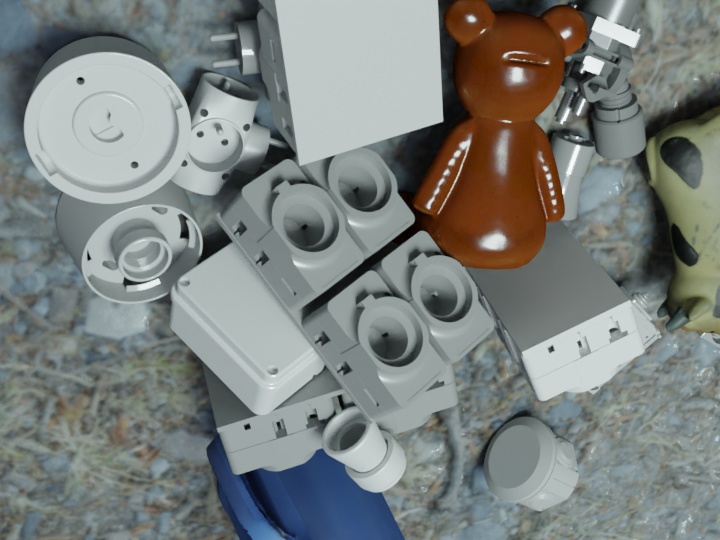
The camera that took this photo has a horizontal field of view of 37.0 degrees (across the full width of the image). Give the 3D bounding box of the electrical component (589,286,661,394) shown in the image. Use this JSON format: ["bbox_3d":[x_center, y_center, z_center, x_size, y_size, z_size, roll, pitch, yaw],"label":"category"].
[{"bbox_3d":[0.211,0.047,0.942,0.096,0.061,0.062,-43,122,10],"label":"electrical component"}]

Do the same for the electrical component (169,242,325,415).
[{"bbox_3d":[-0.081,0.040,0.805,0.078,0.113,0.057,-37,162,-32],"label":"electrical component"}]

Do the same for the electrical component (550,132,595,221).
[{"bbox_3d":[0.163,-0.078,0.866,0.044,0.044,0.065,8,112,-21],"label":"electrical component"}]

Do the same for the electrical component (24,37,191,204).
[{"bbox_3d":[-0.173,-0.107,0.735,0.108,0.060,0.108,-8,122,-12],"label":"electrical component"}]

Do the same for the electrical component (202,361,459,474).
[{"bbox_3d":[-0.026,0.089,0.869,0.186,0.105,0.060,-17,124,-6],"label":"electrical component"}]

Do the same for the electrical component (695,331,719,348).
[{"bbox_3d":[0.341,0.006,0.956,0.079,0.063,0.121,28,109,-29],"label":"electrical component"}]

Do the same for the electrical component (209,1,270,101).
[{"bbox_3d":[-0.065,-0.156,0.748,0.079,0.043,0.077,-9,122,-12],"label":"electrical component"}]

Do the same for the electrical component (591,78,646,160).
[{"bbox_3d":[0.203,-0.124,0.850,0.040,0.040,0.078,-19,123,-5],"label":"electrical component"}]

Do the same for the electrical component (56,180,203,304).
[{"bbox_3d":[-0.169,-0.026,0.797,0.099,0.064,0.099,-17,134,-18],"label":"electrical component"}]

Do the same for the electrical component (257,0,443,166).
[{"bbox_3d":[-0.011,-0.173,0.683,0.105,0.060,0.186,-19,131,-15],"label":"electrical component"}]

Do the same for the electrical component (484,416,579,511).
[{"bbox_3d":[0.159,0.181,0.996,0.051,0.080,0.080,30,108,-35],"label":"electrical component"}]

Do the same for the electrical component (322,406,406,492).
[{"bbox_3d":[0.004,0.136,0.814,0.045,0.045,0.055,-35,125,6],"label":"electrical component"}]

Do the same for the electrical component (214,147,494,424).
[{"bbox_3d":[0.000,0.000,0.771,0.105,0.060,0.186,-38,91,-31],"label":"electrical component"}]

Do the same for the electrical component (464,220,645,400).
[{"bbox_3d":[0.150,0.027,0.859,0.089,0.150,0.061,-26,123,0],"label":"electrical component"}]

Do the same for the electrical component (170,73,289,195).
[{"bbox_3d":[-0.091,-0.092,0.778,0.079,0.044,0.077,16,114,-25],"label":"electrical component"}]
